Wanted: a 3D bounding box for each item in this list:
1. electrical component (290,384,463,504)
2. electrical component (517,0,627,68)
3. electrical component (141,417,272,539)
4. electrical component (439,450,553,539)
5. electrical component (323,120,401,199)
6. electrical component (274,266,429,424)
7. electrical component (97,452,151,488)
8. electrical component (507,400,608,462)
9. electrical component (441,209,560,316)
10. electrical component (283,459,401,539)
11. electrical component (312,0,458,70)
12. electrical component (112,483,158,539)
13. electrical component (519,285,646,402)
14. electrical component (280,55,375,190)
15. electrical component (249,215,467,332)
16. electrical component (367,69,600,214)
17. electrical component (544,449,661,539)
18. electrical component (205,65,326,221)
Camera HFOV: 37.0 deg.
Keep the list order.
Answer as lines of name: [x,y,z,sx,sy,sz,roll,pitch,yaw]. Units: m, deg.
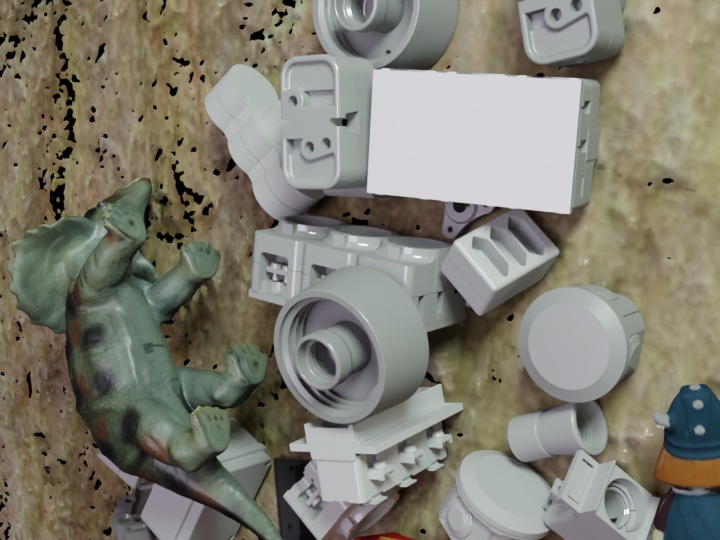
electrical component: [0.017,0.132,0.825,0.079,0.121,0.063,-5,96,37]
electrical component: [0.142,-0.187,0.725,0.054,0.059,0.095,-8,92,37]
electrical component: [-0.139,0.198,0.974,0.057,0.078,0.113,40,118,28]
electrical component: [0.102,0.177,0.796,0.080,0.080,0.051,41,124,25]
electrical component: [0.008,-0.102,0.841,0.056,0.050,0.089,6,100,35]
electrical component: [-0.013,0.057,0.761,0.108,0.060,0.108,13,112,34]
electrical component: [-0.192,0.158,0.995,0.061,0.096,0.061,34,114,27]
electrical component: [0.141,0.118,0.783,0.065,0.044,0.044,-21,84,41]
electrical component: [0.097,0.003,0.788,0.047,0.066,0.076,52,151,19]
electrical component: [-0.007,0.178,0.868,0.055,0.089,0.050,47,121,21]
electrical component: [0.013,-0.200,0.817,0.108,0.060,0.108,6,100,35]
electrical component: [-0.204,0.251,1.036,0.058,0.078,0.057,-10,114,1]
electrical component: [0.157,0.049,0.754,0.080,0.051,0.080,6,100,35]
electrical component: [-0.019,-0.108,0.790,0.054,0.059,0.095,4,98,36]
electrical component: [0.000,0.000,0.837,0.150,0.089,0.061,13,104,34]
electrical component: [0.087,-0.093,0.762,0.150,0.062,0.089,8,102,25]
electrical component: [0.167,0.169,0.754,0.081,0.042,0.064,40,147,-10]
electrical component: [-0.068,-0.115,0.894,0.074,0.052,0.138,-40,74,33]
